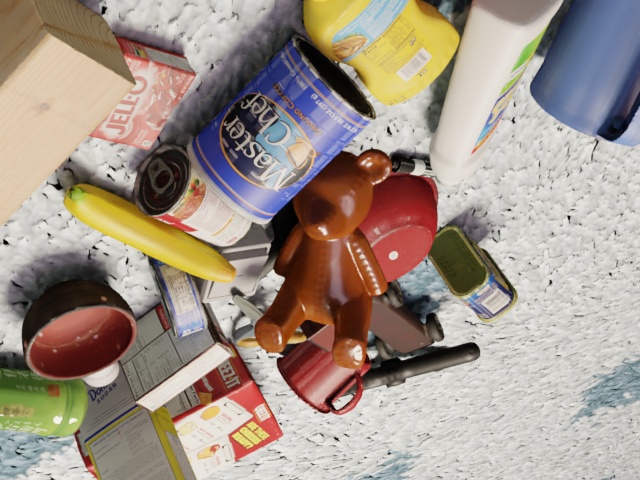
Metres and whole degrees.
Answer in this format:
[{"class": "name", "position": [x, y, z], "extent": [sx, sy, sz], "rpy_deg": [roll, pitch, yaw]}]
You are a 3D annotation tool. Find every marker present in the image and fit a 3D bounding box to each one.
[{"class": "marker", "position": [0.121, -0.077, 1.160], "extent": [0.120, 0.020, 0.020], "rpy_deg": [5, 132, -39]}]

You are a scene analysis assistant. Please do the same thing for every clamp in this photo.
[{"class": "clamp", "position": [-0.007, 0.001, 1.123], "extent": [0.120, 0.039, 0.172], "rpy_deg": [11, 130, -20]}, {"class": "clamp", "position": [0.103, 0.171, 1.397], "extent": [0.209, 0.036, 0.165], "rpy_deg": [-13, 171, -15]}]

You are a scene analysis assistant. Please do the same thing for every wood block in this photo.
[{"class": "wood block", "position": [-0.250, -0.092, 0.816], "extent": [0.206, 0.090, 0.090], "rpy_deg": [-42, 142, 17]}]

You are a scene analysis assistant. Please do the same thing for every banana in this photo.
[{"class": "banana", "position": [-0.166, -0.007, 0.991], "extent": [0.197, 0.070, 0.037], "rpy_deg": [28, 96, -39]}]

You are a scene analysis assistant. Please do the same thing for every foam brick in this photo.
[{"class": "foam brick", "position": [0.001, 0.078, 1.214], "extent": [0.053, 0.078, 0.051], "rpy_deg": [-37, 146, 11]}]

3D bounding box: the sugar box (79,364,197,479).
[{"class": "sugar box", "position": [-0.202, 0.221, 1.158], "extent": [0.093, 0.176, 0.048], "rpy_deg": [-34, 143, 6]}]

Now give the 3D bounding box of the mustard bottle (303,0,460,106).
[{"class": "mustard bottle", "position": [0.040, -0.193, 0.924], "extent": [0.096, 0.058, 0.191], "rpy_deg": [-42, 144, 14]}]

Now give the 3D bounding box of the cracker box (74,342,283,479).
[{"class": "cracker box", "position": [-0.168, 0.229, 1.285], "extent": [0.213, 0.072, 0.164], "rpy_deg": [-28, 146, -5]}]

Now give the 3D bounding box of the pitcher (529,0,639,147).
[{"class": "pitcher", "position": [0.306, -0.215, 1.005], "extent": [0.144, 0.149, 0.243], "rpy_deg": [-23, 142, -44]}]

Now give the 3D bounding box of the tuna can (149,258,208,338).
[{"class": "tuna can", "position": [-0.143, 0.054, 1.074], "extent": [0.033, 0.086, 0.086], "rpy_deg": [-20, 143, -12]}]

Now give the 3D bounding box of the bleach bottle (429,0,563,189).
[{"class": "bleach bottle", "position": [0.160, -0.147, 1.053], "extent": [0.102, 0.068, 0.251], "rpy_deg": [-47, 162, -35]}]

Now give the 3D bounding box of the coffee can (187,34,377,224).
[{"class": "coffee can", "position": [-0.035, -0.097, 0.950], "extent": [0.140, 0.103, 0.102], "rpy_deg": [-43, 143, 17]}]

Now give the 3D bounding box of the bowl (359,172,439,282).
[{"class": "bowl", "position": [0.072, -0.002, 1.186], "extent": [0.162, 0.055, 0.162], "rpy_deg": [-19, 143, -15]}]

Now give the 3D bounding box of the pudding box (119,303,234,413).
[{"class": "pudding box", "position": [-0.158, 0.114, 1.133], "extent": [0.113, 0.090, 0.039], "rpy_deg": [-37, 144, 8]}]

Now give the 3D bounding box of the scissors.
[{"class": "scissors", "position": [-0.081, 0.093, 1.184], "extent": [0.096, 0.016, 0.201], "rpy_deg": [-16, 158, 23]}]

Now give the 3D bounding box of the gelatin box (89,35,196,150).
[{"class": "gelatin box", "position": [-0.158, -0.121, 0.896], "extent": [0.073, 0.030, 0.089], "rpy_deg": [10, 128, -43]}]

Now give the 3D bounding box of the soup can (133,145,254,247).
[{"class": "soup can", "position": [-0.114, -0.039, 0.996], "extent": [0.069, 0.068, 0.102], "rpy_deg": [-42, 144, 16]}]

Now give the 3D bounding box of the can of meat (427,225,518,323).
[{"class": "can of meat", "position": [0.179, 0.040, 1.274], "extent": [0.057, 0.102, 0.083], "rpy_deg": [-40, 142, 11]}]

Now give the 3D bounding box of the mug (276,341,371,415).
[{"class": "mug", "position": [0.013, 0.158, 1.292], "extent": [0.081, 0.117, 0.093], "rpy_deg": [-45, 139, 11]}]
